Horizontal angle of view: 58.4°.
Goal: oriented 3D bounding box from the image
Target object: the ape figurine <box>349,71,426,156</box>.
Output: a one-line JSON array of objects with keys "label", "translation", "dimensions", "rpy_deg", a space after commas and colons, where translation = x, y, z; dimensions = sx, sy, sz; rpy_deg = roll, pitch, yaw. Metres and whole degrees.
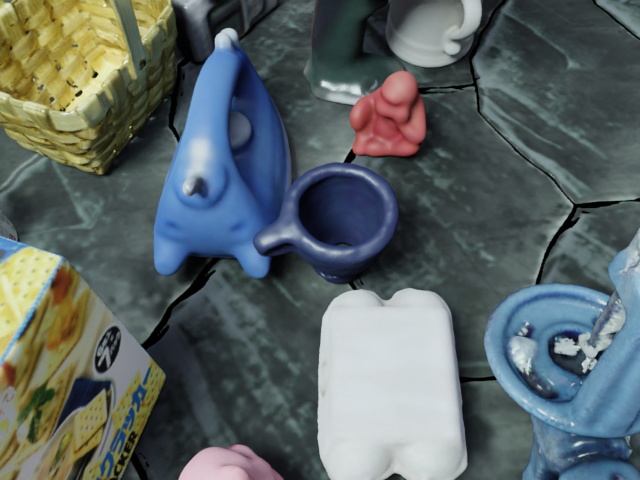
[{"label": "ape figurine", "translation": [0.071, -0.123, 0.549], "dimensions": [0.076, 0.092, 0.077], "rpy_deg": [-39, 67, -19]}]

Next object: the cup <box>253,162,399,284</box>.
[{"label": "cup", "translation": [0.004, 0.002, 0.477], "dimensions": [0.118, 0.095, 0.091], "rpy_deg": [-21, 63, -11]}]

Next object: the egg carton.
[{"label": "egg carton", "translation": [0.051, 0.108, 0.433], "dimensions": [0.107, 0.069, 0.150], "rpy_deg": [-1, 61, 0]}]

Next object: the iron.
[{"label": "iron", "translation": [-0.086, -0.100, 0.508], "dimensions": [0.118, 0.141, 0.258], "rpy_deg": [1, 61, 1]}]

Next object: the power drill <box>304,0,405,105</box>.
[{"label": "power drill", "translation": [0.045, -0.224, 0.539], "dimensions": [0.229, 0.208, 0.075], "rpy_deg": [12, 61, 7]}]

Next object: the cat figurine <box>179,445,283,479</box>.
[{"label": "cat figurine", "translation": [-0.038, 0.173, 0.368], "dimensions": [0.127, 0.118, 0.067], "rpy_deg": [15, 62, 8]}]

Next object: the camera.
[{"label": "camera", "translation": [-0.137, -0.297, 0.642], "dimensions": [0.136, 0.101, 0.143], "rpy_deg": [36, 67, 18]}]

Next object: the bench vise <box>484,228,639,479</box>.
[{"label": "bench vise", "translation": [0.186, 0.097, 0.352], "dimensions": [0.121, 0.220, 0.207], "rpy_deg": [-19, 62, -10]}]

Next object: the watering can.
[{"label": "watering can", "translation": [0.120, -0.287, 0.582], "dimensions": [0.101, 0.194, 0.172], "rpy_deg": [-35, 66, -18]}]
